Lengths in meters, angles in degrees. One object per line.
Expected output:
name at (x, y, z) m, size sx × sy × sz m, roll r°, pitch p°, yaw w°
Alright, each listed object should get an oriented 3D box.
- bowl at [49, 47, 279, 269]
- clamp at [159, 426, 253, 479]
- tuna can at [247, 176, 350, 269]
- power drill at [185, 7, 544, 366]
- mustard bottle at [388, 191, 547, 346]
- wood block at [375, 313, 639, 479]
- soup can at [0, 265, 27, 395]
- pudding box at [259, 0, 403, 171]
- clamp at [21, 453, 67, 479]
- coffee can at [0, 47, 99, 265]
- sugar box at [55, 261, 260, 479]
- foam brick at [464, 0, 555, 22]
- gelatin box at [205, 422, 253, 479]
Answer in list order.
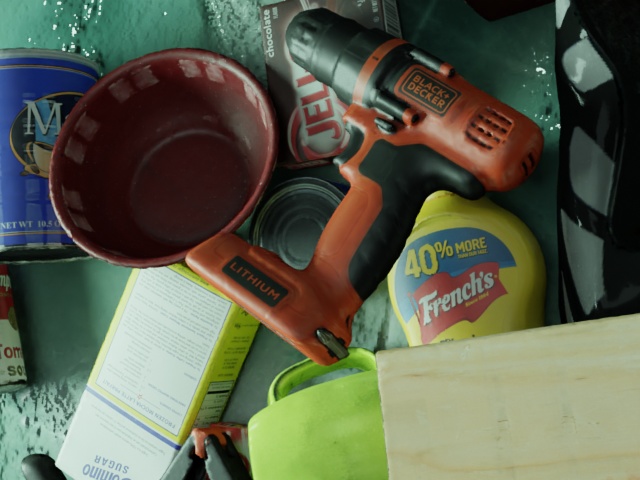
bowl at (-0.098, -0.047, 0.721) m, size 0.162 × 0.055 × 0.162 m, roll -6°, pitch 66°, yaw 13°
clamp at (-0.066, 0.210, 0.685) m, size 0.120 × 0.039 × 0.171 m, roll 9°, pitch 91°, yaw 17°
tuna can at (-0.005, 0.001, 0.707) m, size 0.086 × 0.033 × 0.086 m, roll -2°, pitch 85°, yaw 26°
power drill at (0.008, -0.036, 0.625) m, size 0.185 × 0.057 × 0.187 m, roll 35°, pitch 84°, yaw 29°
mustard bottle at (0.091, 0.036, 0.645) m, size 0.096 × 0.058 × 0.191 m, roll -15°, pitch 79°, yaw 31°
wood block at (0.143, 0.085, 0.525) m, size 0.206 × 0.090 × 0.090 m, roll -11°, pitch 79°, yaw 29°
soup can at (-0.263, 0.067, 0.807) m, size 0.069 × 0.068 × 0.102 m, roll -17°, pitch 79°, yaw 23°
pudding box at (0.011, -0.108, 0.705) m, size 0.090 × 0.039 × 0.113 m, roll -9°, pitch 82°, yaw 25°
clamp at (-0.153, 0.269, 0.755) m, size 0.210 × 0.036 × 0.165 m, roll 28°, pitch 106°, yaw 20°
coffee can at (-0.208, -0.057, 0.771) m, size 0.103 × 0.102 × 0.140 m, roll -7°, pitch 83°, yaw 25°
sugar box at (-0.111, 0.100, 0.745) m, size 0.093 × 0.048 × 0.176 m, roll 28°, pitch 101°, yaw 27°
foam brick at (0.110, -0.171, 0.642) m, size 0.051 × 0.078 × 0.053 m, roll -14°, pitch 82°, yaw 23°
gelatin box at (-0.040, 0.171, 0.713) m, size 0.073 × 0.030 × 0.089 m, roll 4°, pitch 87°, yaw 26°
